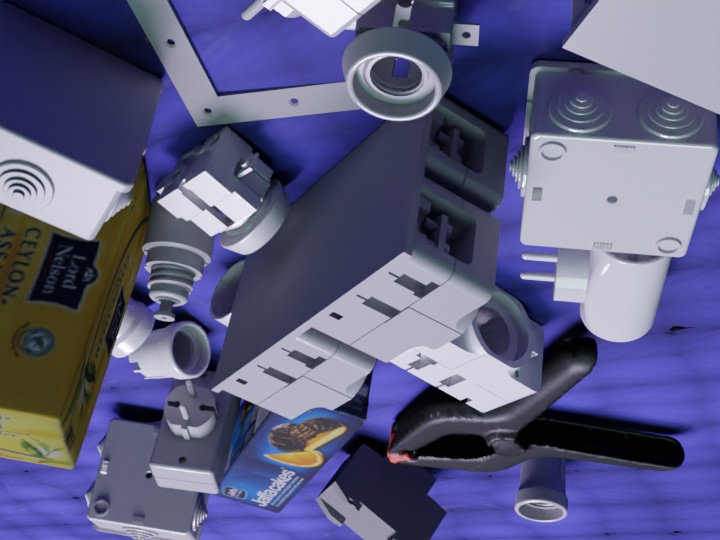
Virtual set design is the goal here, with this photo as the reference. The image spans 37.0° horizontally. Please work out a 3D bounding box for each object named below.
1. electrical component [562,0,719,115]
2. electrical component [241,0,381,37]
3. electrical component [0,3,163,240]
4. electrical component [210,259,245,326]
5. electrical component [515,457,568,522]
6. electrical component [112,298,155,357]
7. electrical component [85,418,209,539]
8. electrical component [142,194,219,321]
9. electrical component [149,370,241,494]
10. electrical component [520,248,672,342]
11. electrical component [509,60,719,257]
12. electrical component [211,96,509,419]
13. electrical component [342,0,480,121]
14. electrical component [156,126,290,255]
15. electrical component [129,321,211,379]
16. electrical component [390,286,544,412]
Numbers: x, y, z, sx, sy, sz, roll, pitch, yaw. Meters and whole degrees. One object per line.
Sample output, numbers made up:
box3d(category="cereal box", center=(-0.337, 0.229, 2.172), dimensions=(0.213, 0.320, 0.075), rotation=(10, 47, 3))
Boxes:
box3d(category="electrical component", center=(0.166, -0.140, 0.377), dimensions=(0.105, 0.060, 0.186), rotation=(20, 144, -13))
box3d(category="electrical component", center=(-0.023, -0.129, 0.438), dimensions=(0.047, 0.065, 0.077), rotation=(32, 140, -28))
box3d(category="electrical component", center=(-0.153, -0.071, 0.527), dimensions=(0.100, 0.099, 0.048), rotation=(25, 130, -20))
box3d(category="electrical component", center=(-0.052, 0.031, 0.693), dimensions=(0.081, 0.043, 0.043), rotation=(35, 139, -31))
box3d(category="electrical component", center=(0.141, 0.166, 0.831), dimensions=(0.040, 0.046, 0.040), rotation=(7, 145, 5))
box3d(category="electrical component", center=(-0.169, 0.030, 0.728), dimensions=(0.040, 0.040, 0.046), rotation=(-19, 130, 35))
box3d(category="electrical component", center=(-0.169, 0.172, 0.877), dimensions=(0.100, 0.099, 0.048), rotation=(9, 158, 2))
box3d(category="electrical component", center=(-0.107, -0.009, 0.626), dimensions=(0.040, 0.078, 0.040), rotation=(7, 160, 2))
box3d(category="electrical component", center=(-0.122, 0.108, 0.786), dimensions=(0.047, 0.083, 0.075), rotation=(6, 145, 6))
box3d(category="electrical component", center=(0.130, 0.000, 0.600), dimensions=(0.079, 0.044, 0.077), rotation=(5, 145, 8))
box3d(category="electrical component", center=(0.123, -0.051, 0.525), dimensions=(0.100, 0.048, 0.099), rotation=(5, 144, 7))
box3d(category="electrical component", center=(0.000, 0.000, 0.580), dimensions=(0.060, 0.105, 0.186), rotation=(27, 142, -23))
box3d(category="electrical component", center=(0.019, -0.100, 0.476), dimensions=(0.066, 0.055, 0.048), rotation=(6, 145, 7))
box3d(category="electrical component", center=(-0.072, -0.041, 0.595), dimensions=(0.066, 0.048, 0.055), rotation=(-25, 124, 40))
box3d(category="electrical component", center=(-0.135, 0.058, 0.758), dimensions=(0.046, 0.040, 0.040), rotation=(-11, 141, 37))
box3d(category="electrical component", center=(0.070, 0.044, 0.673), dimensions=(0.089, 0.050, 0.056), rotation=(31, 141, -27))
